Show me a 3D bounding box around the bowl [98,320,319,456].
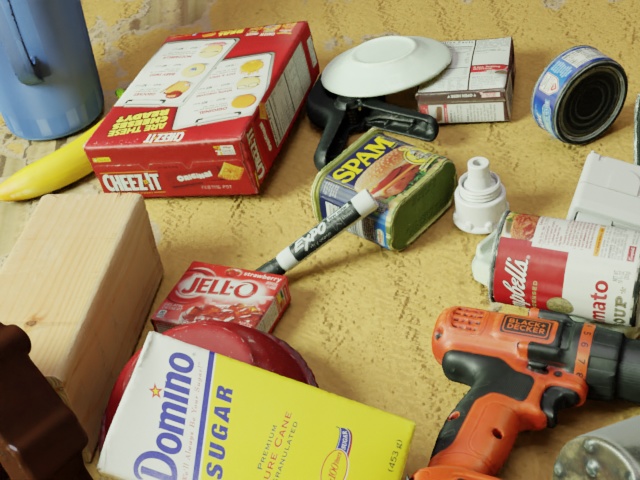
[{"bbox_3d":[-0.083,0.110,0.731,0.162,0.055,0.162,-7,49,8],"label":"bowl"}]

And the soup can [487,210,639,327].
[{"bbox_3d":[0.176,0.020,0.751,0.102,0.068,0.068,10,42,20],"label":"soup can"}]

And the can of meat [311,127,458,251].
[{"bbox_3d":[0.057,-0.042,0.915,0.084,0.057,0.102,25,50,33],"label":"can of meat"}]

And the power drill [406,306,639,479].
[{"bbox_3d":[0.144,0.123,0.686,0.185,0.057,0.187,8,40,21],"label":"power drill"}]

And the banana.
[{"bbox_3d":[-0.234,-0.092,1.066,0.070,0.037,0.197,1,35,39],"label":"banana"}]

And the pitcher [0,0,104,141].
[{"bbox_3d":[-0.299,-0.219,1.070,0.145,0.243,0.149,16,45,30],"label":"pitcher"}]

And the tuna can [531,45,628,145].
[{"bbox_3d":[0.234,-0.129,0.959,0.086,0.086,0.034,-24,41,-17],"label":"tuna can"}]

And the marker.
[{"bbox_3d":[-0.006,0.001,0.866,0.121,0.020,0.020,-36,38,9],"label":"marker"}]

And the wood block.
[{"bbox_3d":[-0.196,0.060,0.817,0.091,0.090,0.206,0,39,11],"label":"wood block"}]

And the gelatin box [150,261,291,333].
[{"bbox_3d":[-0.078,0.054,0.844,0.089,0.030,0.073,9,42,23],"label":"gelatin box"}]

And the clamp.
[{"bbox_3d":[0.025,-0.118,1.032,0.120,0.039,0.172,-19,32,-18],"label":"clamp"}]

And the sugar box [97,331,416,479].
[{"bbox_3d":[-0.038,0.129,0.656,0.176,0.048,0.093,19,69,0],"label":"sugar box"}]

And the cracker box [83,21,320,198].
[{"bbox_3d":[-0.108,-0.128,1.044,0.164,0.072,0.213,-1,39,21],"label":"cracker box"}]

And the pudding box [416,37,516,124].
[{"bbox_3d":[0.145,-0.159,1.056,0.090,0.039,0.113,-2,36,15],"label":"pudding box"}]

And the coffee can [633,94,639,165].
[{"bbox_3d":[0.326,-0.069,0.846,0.140,0.103,0.102,-2,39,12],"label":"coffee can"}]
